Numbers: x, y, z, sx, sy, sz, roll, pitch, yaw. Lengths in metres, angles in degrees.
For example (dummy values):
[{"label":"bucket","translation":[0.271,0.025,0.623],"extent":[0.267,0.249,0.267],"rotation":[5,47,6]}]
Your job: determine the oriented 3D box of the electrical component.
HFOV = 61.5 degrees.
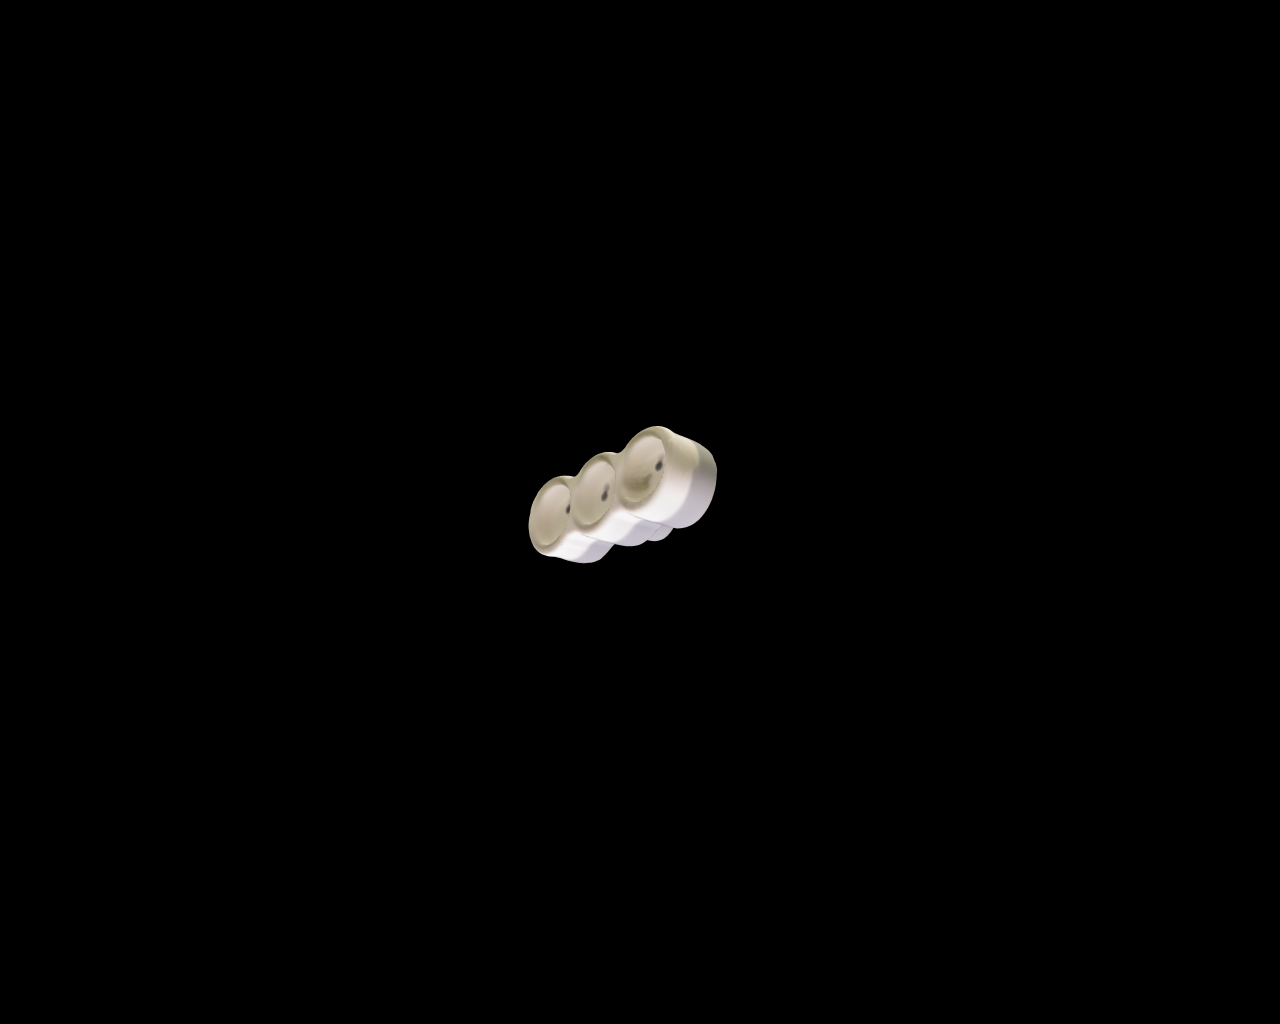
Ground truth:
[{"label":"electrical component","translation":[0.001,-0.003,0.650],"extent":[0.074,0.052,0.138],"rotation":[17,-27,-37]}]
